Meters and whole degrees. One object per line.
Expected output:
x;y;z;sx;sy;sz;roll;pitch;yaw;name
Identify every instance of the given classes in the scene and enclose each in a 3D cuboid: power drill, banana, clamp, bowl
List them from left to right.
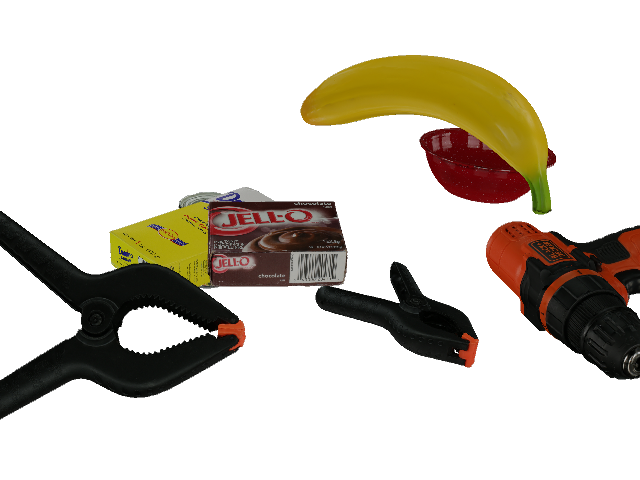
-0.158;0.050;0.741;0.210;0.164;0.036;-3;-18;-3;clamp
0.093;0.070;1.060;0.172;0.039;0.120;27;39;31;clamp
0.065;-0.080;0.656;0.198;0.069;0.037;27;5;39;banana
0.194;-0.085;1.267;0.162;0.055;0.162;5;23;-2;bowl
0.232;0.026;0.743;0.187;0.057;0.184;-9;28;-15;power drill

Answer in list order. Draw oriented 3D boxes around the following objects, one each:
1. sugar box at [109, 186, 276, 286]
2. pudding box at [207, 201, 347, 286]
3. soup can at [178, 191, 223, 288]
-0.115;-0.001;1.086;0.175;0.048;0.093;-24;39;-36;sugar box
-0.038;0.001;0.896;0.113;0.039;0.090;1;30;-8;pudding box
-0.141;-0.001;1.323;0.068;0.102;0.068;0;26;0;soup can
